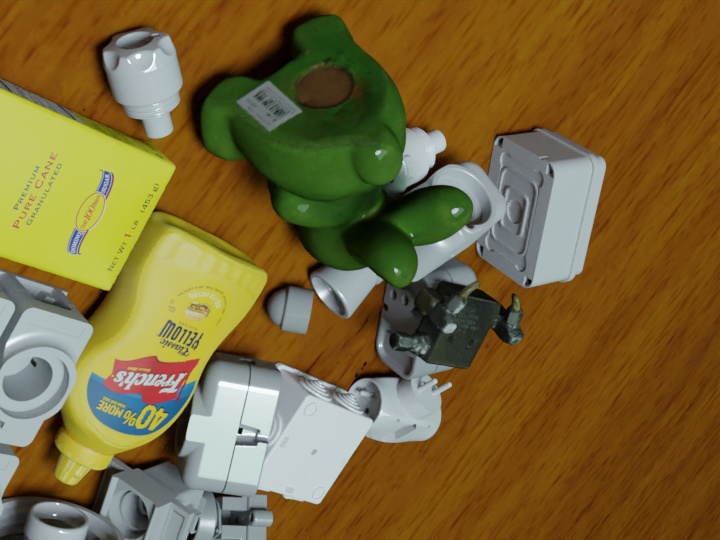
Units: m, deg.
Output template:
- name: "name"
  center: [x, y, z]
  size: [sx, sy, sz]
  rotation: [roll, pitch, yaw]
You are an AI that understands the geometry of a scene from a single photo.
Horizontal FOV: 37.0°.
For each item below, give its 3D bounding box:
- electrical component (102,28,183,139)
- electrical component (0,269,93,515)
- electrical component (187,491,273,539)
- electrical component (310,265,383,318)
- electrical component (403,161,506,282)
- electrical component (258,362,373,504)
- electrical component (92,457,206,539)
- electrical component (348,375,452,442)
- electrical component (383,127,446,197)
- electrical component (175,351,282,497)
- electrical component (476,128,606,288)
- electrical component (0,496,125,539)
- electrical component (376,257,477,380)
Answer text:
- name: "electrical component"
  center: [-0.127, -0.109, 0.642]
  size: [0.043, 0.043, 0.062]
  rotation: [-28, 132, -23]
- name: "electrical component"
  center: [-0.254, 0.090, 0.649]
  size: [0.105, 0.060, 0.186]
  rotation: [23, 100, -45]
- name: "electrical component"
  center: [-0.108, 0.194, 0.837]
  size: [0.055, 0.066, 0.048]
  rotation: [10, 71, -30]
- name: "electrical component"
  center: [0.000, 0.000, 0.817]
  size: [0.065, 0.044, 0.044]
  rotation: [-40, 135, -19]
- name: "electrical component"
  center: [0.062, -0.040, 0.804]
  size: [0.095, 0.053, 0.059]
  rotation: [-32, 172, -43]
- name: "electrical component"
  center: [-0.048, 0.132, 0.852]
  size: [0.100, 0.048, 0.099]
  rotation: [29, 96, -46]
- name: "electrical component"
  center: [-0.163, 0.206, 0.792]
  size: [0.063, 0.079, 0.121]
  rotation: [-10, 125, -61]
- name: "electrical component"
  center: [0.041, 0.110, 0.901]
  size: [0.079, 0.043, 0.077]
  rotation: [-34, 145, 32]
- name: "electrical component"
  center: [0.036, -0.085, 0.791]
  size: [0.062, 0.048, 0.048]
  rotation: [-28, 131, -32]
- name: "electrical component"
  center: [-0.098, 0.110, 0.777]
  size: [0.059, 0.054, 0.095]
  rotation: [12, 95, -17]
- name: "electrical component"
  center: [0.147, -0.051, 0.879]
  size: [0.057, 0.078, 0.113]
  rotation: [-11, 122, -31]
- name: "electrical component"
  center: [-0.209, 0.191, 0.719]
  size: [0.108, 0.108, 0.060]
  rotation: [10, 103, -43]
- name: "electrical component"
  center: [0.057, 0.036, 0.875]
  size: [0.059, 0.054, 0.095]
  rotation: [-10, 121, -35]
